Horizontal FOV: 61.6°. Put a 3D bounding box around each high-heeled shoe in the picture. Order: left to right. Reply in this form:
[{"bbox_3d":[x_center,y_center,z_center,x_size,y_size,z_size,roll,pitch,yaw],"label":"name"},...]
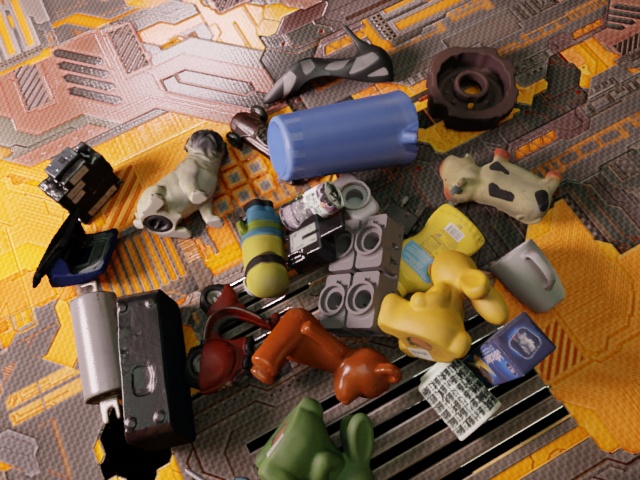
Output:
[{"bbox_3d":[0.020,-0.306,1.061,0.249,0.086,0.145,-38,100,7],"label":"high-heeled shoe"}]

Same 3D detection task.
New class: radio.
[{"bbox_3d":[-0.252,0.196,0.824,0.073,0.131,0.229,-14,67,-3],"label":"radio"}]

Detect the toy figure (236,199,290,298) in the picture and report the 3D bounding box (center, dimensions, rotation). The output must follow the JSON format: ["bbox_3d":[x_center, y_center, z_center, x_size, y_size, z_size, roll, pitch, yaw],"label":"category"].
[{"bbox_3d":[-0.098,0.013,0.909,0.082,0.089,0.180,-6,66,0],"label":"toy figure"}]

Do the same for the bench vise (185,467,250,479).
[{"bbox_3d":[-0.104,0.380,0.674,0.129,0.240,0.224,14,28,18],"label":"bench vise"}]

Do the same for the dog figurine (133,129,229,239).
[{"bbox_3d":[-0.254,-0.110,0.982,0.172,0.121,0.191,-7,53,-1],"label":"dog figurine"}]

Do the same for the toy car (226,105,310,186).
[{"bbox_3d":[-0.088,-0.181,1.011,0.202,0.053,0.089,37,72,19],"label":"toy car"}]

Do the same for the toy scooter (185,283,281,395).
[{"bbox_3d":[-0.136,0.159,0.863,0.135,0.075,0.184,5,65,3],"label":"toy scooter"}]

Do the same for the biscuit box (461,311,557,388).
[{"bbox_3d":[0.259,0.161,0.757,0.063,0.202,0.059,-36,72,-9],"label":"biscuit box"}]

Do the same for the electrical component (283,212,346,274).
[{"bbox_3d":[-0.002,-0.003,0.880,0.119,0.047,0.075,-28,51,22],"label":"electrical component"}]

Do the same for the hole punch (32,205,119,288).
[{"bbox_3d":[-0.421,0.021,0.929,0.116,0.092,0.142,-36,38,29],"label":"hole punch"}]

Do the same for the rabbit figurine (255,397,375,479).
[{"bbox_3d":[0.013,0.321,0.779,0.170,0.121,0.159,38,68,-1],"label":"rabbit figurine"}]

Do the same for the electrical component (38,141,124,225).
[{"bbox_3d":[-0.430,-0.106,0.964,0.058,0.134,0.115,30,71,15],"label":"electrical component"}]

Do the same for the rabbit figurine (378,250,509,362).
[{"bbox_3d":[0.186,0.084,0.793,0.162,0.121,0.173,-9,42,48],"label":"rabbit figurine"}]

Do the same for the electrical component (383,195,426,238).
[{"bbox_3d":[0.141,-0.033,0.946,0.063,0.021,0.094,34,74,16],"label":"electrical component"}]

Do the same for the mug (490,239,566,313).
[{"bbox_3d":[0.341,0.059,0.850,0.081,0.109,0.107,-35,82,-16],"label":"mug"}]

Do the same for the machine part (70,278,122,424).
[{"bbox_3d":[-0.354,0.173,0.872,0.079,0.079,0.243,-18,66,-3],"label":"machine part"}]

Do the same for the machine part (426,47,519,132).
[{"bbox_3d":[0.286,-0.286,1.021,0.179,0.056,0.179,-1,68,3],"label":"machine part"}]

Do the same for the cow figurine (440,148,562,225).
[{"bbox_3d":[0.298,-0.089,0.926,0.195,0.085,0.127,27,66,14],"label":"cow figurine"}]

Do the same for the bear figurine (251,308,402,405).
[{"bbox_3d":[0.010,0.192,0.799,0.196,0.120,0.132,36,65,5],"label":"bear figurine"}]
